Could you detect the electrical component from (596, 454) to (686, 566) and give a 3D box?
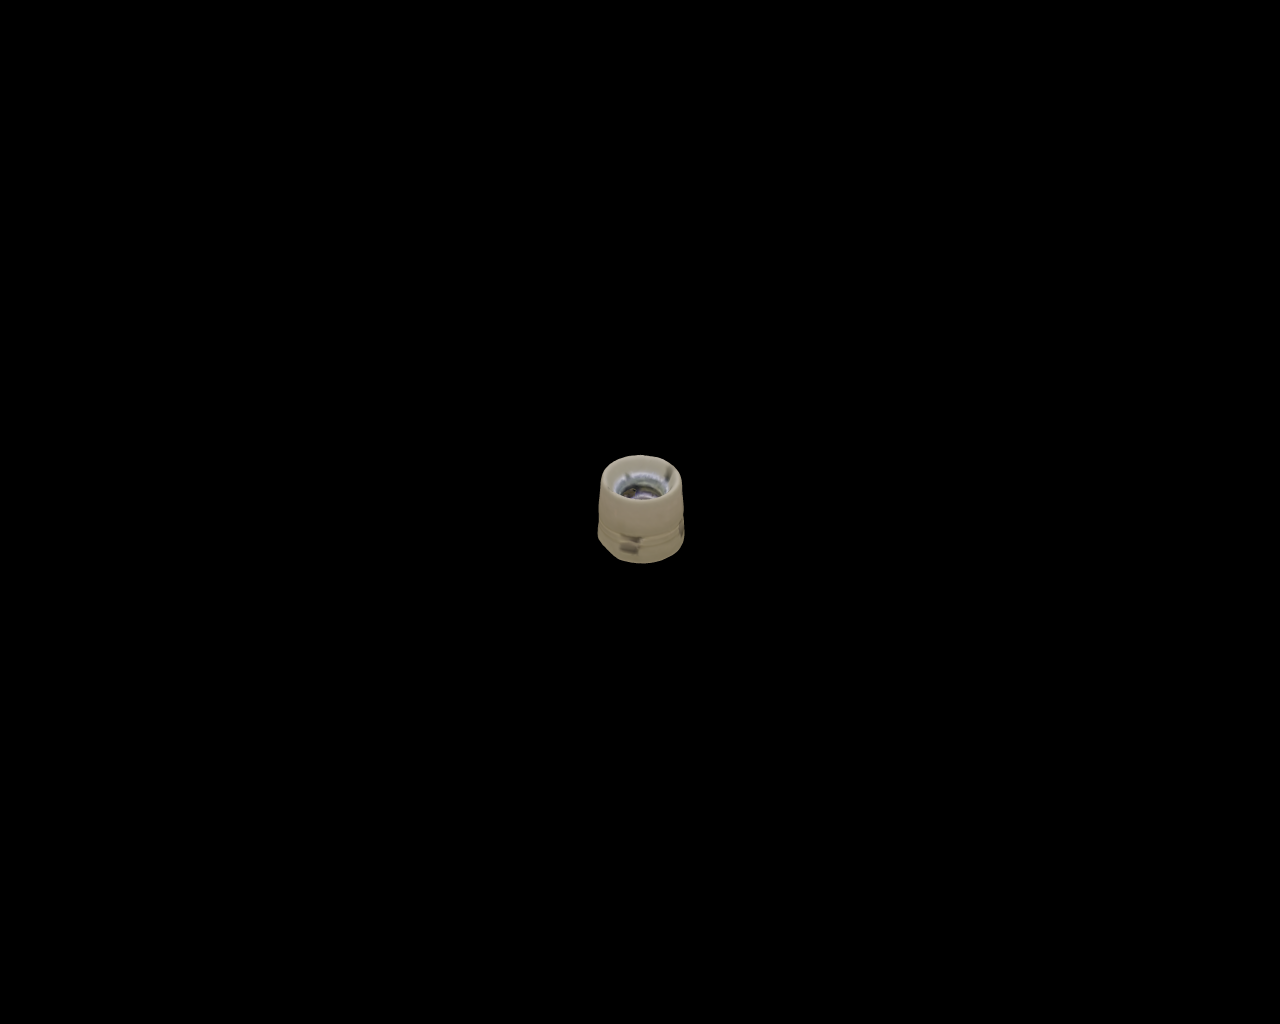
[{"bbox_3d":[0.001,-0.003,0.650,0.055,0.047,0.055,0,38,0],"label":"electrical component"}]
